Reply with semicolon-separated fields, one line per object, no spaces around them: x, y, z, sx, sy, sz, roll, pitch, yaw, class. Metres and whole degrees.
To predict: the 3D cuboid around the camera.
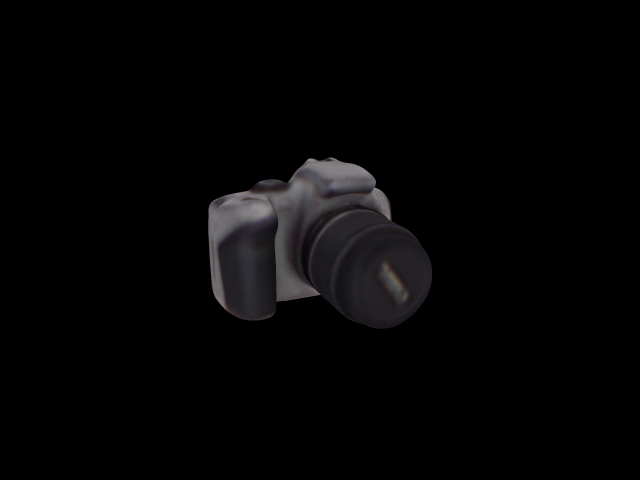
0.004;0.001;0.400;0.143;0.101;0.136;-8;20;-22;camera
